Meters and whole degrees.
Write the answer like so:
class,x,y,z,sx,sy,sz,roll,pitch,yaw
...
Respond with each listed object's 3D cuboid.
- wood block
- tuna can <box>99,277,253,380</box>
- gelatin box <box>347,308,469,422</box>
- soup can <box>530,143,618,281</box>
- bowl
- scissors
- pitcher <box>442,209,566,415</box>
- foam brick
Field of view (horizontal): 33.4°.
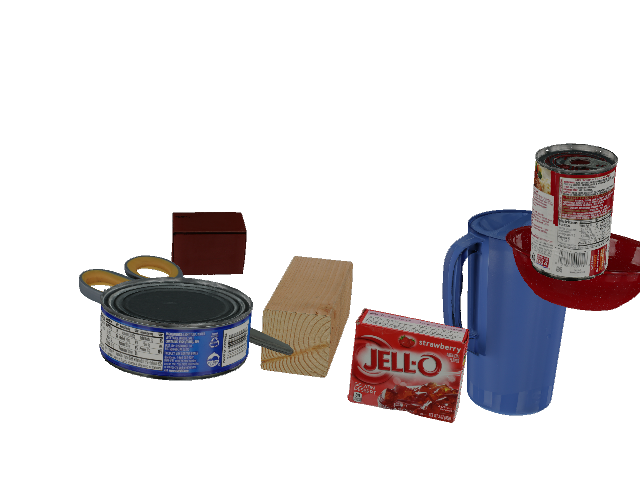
class,x,y,z,sx,sy,sz,roll,pitch,yaw
wood block,-0.015,0.100,1.472,0.091,0.090,0.206,6,20,8
tuna can,-0.082,0.049,0.605,0.086,0.034,0.086,5,14,-1
gelatin box,0.069,0.100,0.851,0.089,0.073,0.030,10,23,12
soup can,0.217,-0.024,0.918,0.068,0.102,0.068,-2,24,1
bowl,0.269,0.031,1.101,0.162,0.055,0.162,5,17,-2
scissors,-0.102,0.049,0.884,0.202,0.016,0.096,13,25,15
pitcher,0.234,0.091,1.326,0.149,0.243,0.144,7,19,16
foam brick,-0.121,0.003,1.145,0.078,0.051,0.053,0,25,-8
